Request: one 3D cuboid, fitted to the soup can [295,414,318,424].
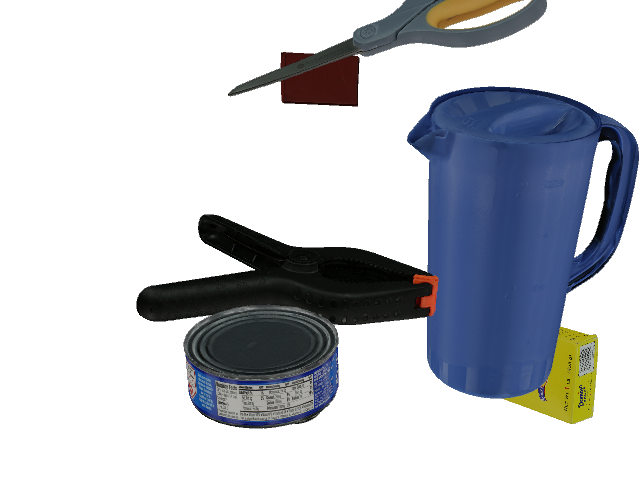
[{"bbox_3d":[-0.032,0.147,1.205,0.068,0.102,0.068,-2,24,1],"label":"soup can"}]

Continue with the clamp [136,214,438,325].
[{"bbox_3d":[-0.018,0.024,0.801,0.210,0.036,0.164,4,24,2],"label":"clamp"}]

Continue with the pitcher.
[{"bbox_3d":[0.159,0.003,0.878,0.149,0.243,0.144,17,31,30],"label":"pitcher"}]

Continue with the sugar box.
[{"bbox_3d":[0.220,0.131,1.182,0.048,0.093,0.177,-9,16,-42],"label":"sugar box"}]

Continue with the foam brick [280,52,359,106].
[{"bbox_3d":[-0.001,-0.165,1.094,0.078,0.051,0.053,2,11,-5],"label":"foam brick"}]

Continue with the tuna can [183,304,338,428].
[{"bbox_3d":[-0.032,0.069,0.594,0.086,0.034,0.086,-2,22,0],"label":"tuna can"}]

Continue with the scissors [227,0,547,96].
[{"bbox_3d":[0.040,-0.140,0.670,0.202,0.096,0.016,-7,-42,21],"label":"scissors"}]
